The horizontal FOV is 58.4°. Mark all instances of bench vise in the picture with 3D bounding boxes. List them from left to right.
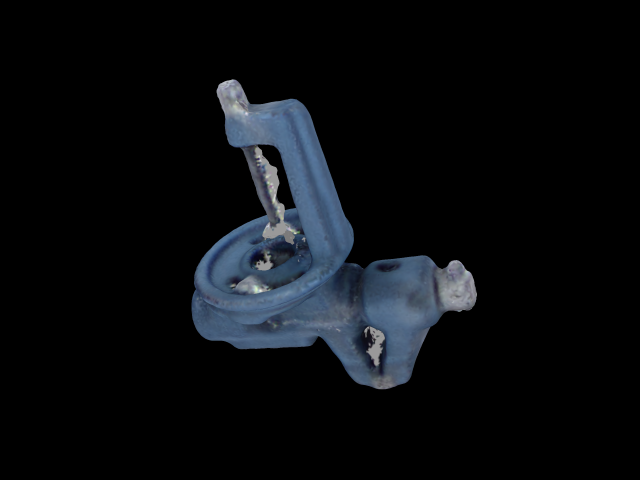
[{"bbox_3d":[0.003,-0.005,0.410,0.207,0.220,0.121,-2,35,-3],"label":"bench vise"}]
